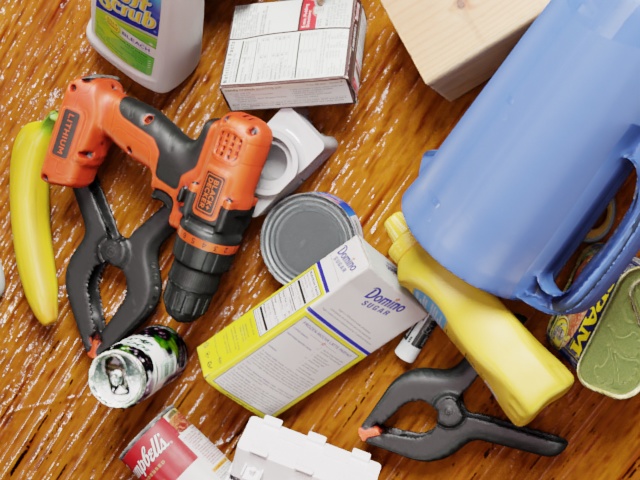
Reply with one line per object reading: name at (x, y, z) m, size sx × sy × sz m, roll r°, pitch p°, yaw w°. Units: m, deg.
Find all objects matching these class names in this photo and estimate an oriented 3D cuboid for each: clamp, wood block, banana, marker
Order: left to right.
banana at (-0.260, -0.023, 0.974) m, size 0.037 × 0.070 × 0.198 m, roll -4°, pitch 105°, yaw -28°
clamp at (-0.189, 0.001, 0.968) m, size 0.165 × 0.036 × 0.210 m, roll 22°, pitch 100°, yaw 16°
marker at (0.102, 0.050, 0.901) m, size 0.020 × 0.020 × 0.121 m, roll 33°, pitch 104°, yaw 10°
clamp at (0.119, 0.148, 0.896) m, size 0.172 × 0.039 × 0.120 m, roll -28°, pitch 78°, yaw 16°
wood block at (0.159, -0.203, 0.814) m, size 0.206 × 0.090 × 0.091 m, roll -30°, pitch 78°, yaw 16°

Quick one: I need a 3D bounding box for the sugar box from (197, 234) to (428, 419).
sugar box at (-0.007, 0.077, 0.898) m, size 0.176 × 0.093 × 0.048 m, roll -37°, pitch 43°, yaw 14°

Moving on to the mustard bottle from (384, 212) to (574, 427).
mustard bottle at (0.115, 0.054, 0.834) m, size 0.058 × 0.096 × 0.192 m, roll -40°, pitch 74°, yaw 3°

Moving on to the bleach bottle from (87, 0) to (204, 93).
bleach bottle at (-0.136, -0.211, 0.824) m, size 0.102 × 0.251 × 0.068 m, roll 38°, pitch 70°, yaw 6°

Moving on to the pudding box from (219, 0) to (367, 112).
pudding box at (-0.022, -0.154, 0.882) m, size 0.114 × 0.039 × 0.090 m, roll -2°, pitch 61°, yaw 18°

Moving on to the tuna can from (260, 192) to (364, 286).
tuna can at (-0.006, 0.001, 0.918) m, size 0.086 × 0.033 × 0.086 m, roll 2°, pitch 97°, yaw 15°

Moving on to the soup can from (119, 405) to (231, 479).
soup can at (-0.120, 0.207, 0.956) m, size 0.102 × 0.068 × 0.068 m, roll 44°, pitch 105°, yaw 6°

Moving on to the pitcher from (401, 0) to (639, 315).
pitcher at (0.177, -0.075, 0.755) m, size 0.149 × 0.145 × 0.243 m, roll 30°, pitch 122°, yaw -3°

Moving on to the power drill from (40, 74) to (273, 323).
power drill at (-0.142, -0.044, 0.895) m, size 0.188 × 0.057 × 0.184 m, roll 27°, pitch 105°, yaw 18°

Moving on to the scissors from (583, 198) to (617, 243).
scissors at (0.213, -0.085, 0.855) m, size 0.096 × 0.016 × 0.202 m, roll 24°, pitch 103°, yaw 15°

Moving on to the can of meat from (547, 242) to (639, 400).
can of meat at (0.225, 0.059, 0.827) m, size 0.057 × 0.084 × 0.102 m, roll 20°, pitch 102°, yaw -12°
